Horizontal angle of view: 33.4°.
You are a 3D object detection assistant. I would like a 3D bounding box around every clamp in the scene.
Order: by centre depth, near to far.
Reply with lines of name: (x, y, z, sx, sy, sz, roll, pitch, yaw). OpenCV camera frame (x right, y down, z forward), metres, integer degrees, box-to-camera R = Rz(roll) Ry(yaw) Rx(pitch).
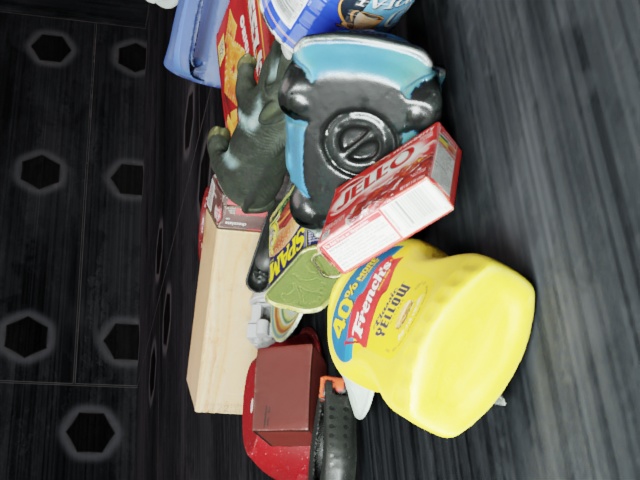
clamp: (0.008, 0.215, 0.843, 0.165, 0.036, 0.210, 162, 114, -80)
clamp: (-0.034, -0.033, 1.018, 0.120, 0.039, 0.171, 169, 117, -78)

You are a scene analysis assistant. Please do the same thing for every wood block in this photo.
wood block: (-0.087, 0.078, 1.171, 0.091, 0.090, 0.206, -127, 44, -70)

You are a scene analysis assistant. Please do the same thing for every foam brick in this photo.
foam brick: (-0.026, 0.137, 0.934, 0.051, 0.053, 0.078, 55, -146, -61)

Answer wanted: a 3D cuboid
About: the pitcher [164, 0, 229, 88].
pitcher: (-0.109, -0.308, 1.286, 0.149, 0.144, 0.243, -128, 46, -56)

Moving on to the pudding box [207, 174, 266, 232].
pudding box: (-0.068, -0.037, 1.126, 0.113, 0.090, 0.039, -125, 43, -70)

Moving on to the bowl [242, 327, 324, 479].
bowl: (-0.040, 0.162, 1.025, 0.162, 0.055, 0.162, -175, 90, -76)

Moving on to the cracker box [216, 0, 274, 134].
cracker box: (-0.053, -0.190, 1.111, 0.214, 0.072, 0.164, 132, 132, -69)

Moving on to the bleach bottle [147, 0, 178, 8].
bleach bottle: (-0.160, -0.358, 1.400, 0.250, 0.068, 0.103, -53, -17, -51)

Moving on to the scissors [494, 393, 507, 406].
scissors: (0.074, 0.062, 0.674, 0.202, 0.016, 0.096, 140, 132, -71)

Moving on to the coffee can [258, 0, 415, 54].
coffee can: (0.027, -0.197, 0.733, 0.140, 0.102, 0.103, 134, 138, -60)

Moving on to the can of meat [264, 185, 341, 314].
can of meat: (-0.006, 0.001, 0.909, 0.102, 0.057, 0.084, -49, 34, 48)

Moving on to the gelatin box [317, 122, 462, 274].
gelatin box: (0.043, -0.026, 0.664, 0.089, 0.030, 0.073, -32, 21, 28)

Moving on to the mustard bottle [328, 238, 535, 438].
mustard bottle: (0.050, 0.047, 0.636, 0.096, 0.058, 0.192, -62, 19, -3)

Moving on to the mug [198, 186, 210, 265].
mug: (-0.094, -0.002, 1.237, 0.093, 0.081, 0.117, 123, 148, -63)
